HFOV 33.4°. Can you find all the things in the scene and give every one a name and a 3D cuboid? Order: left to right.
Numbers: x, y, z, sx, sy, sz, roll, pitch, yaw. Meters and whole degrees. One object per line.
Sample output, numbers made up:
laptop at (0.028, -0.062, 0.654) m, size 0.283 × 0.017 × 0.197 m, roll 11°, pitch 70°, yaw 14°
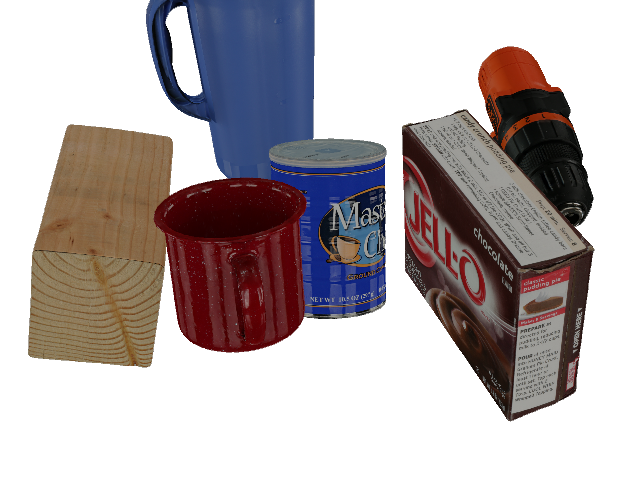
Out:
wood block at (-0.165, -0.003, 0.826) m, size 0.090 × 0.091 × 0.206 m, roll 7°, pitch 29°, yaw -10°
mug at (-0.049, 0.021, 0.652) m, size 0.093 × 0.081 × 0.117 m, roll -10°, pitch 27°, yaw -12°
pitcher at (-0.076, -0.176, 1.101) m, size 0.149 × 0.243 × 0.144 m, roll 13°, pitch 42°, yaw 18°
coffee can at (0.007, -0.013, 0.948) m, size 0.103 × 0.140 × 0.103 m, roll -1°, pitch 15°, yaw 0°
pudding box at (0.074, 0.008, 0.477) m, size 0.039 × 0.090 × 0.114 m, roll -19°, pitch 42°, yaw -14°
power drill at (0.152, -0.024, 0.790) m, size 0.057 × 0.188 × 0.184 m, roll -3°, pitch 42°, yaw -3°
